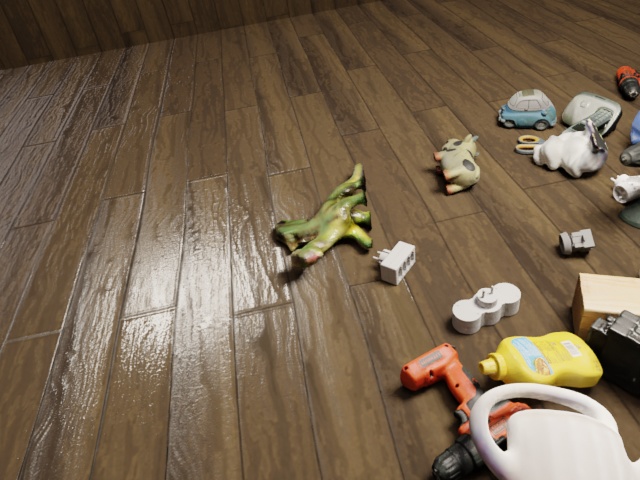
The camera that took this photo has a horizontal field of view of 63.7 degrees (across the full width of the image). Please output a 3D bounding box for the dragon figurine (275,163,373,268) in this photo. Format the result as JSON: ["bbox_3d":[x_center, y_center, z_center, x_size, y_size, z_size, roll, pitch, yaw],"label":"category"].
[{"bbox_3d":[0.004,-0.062,1.226,0.242,0.120,0.419,-13,29,9],"label":"dragon figurine"}]

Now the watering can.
[{"bbox_3d":[0.370,0.309,0.678,0.348,0.101,0.230,12,48,2],"label":"watering can"}]

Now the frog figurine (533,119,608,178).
[{"bbox_3d":[0.629,-0.215,1.299,0.157,0.121,0.140,-31,48,40],"label":"frog figurine"}]
